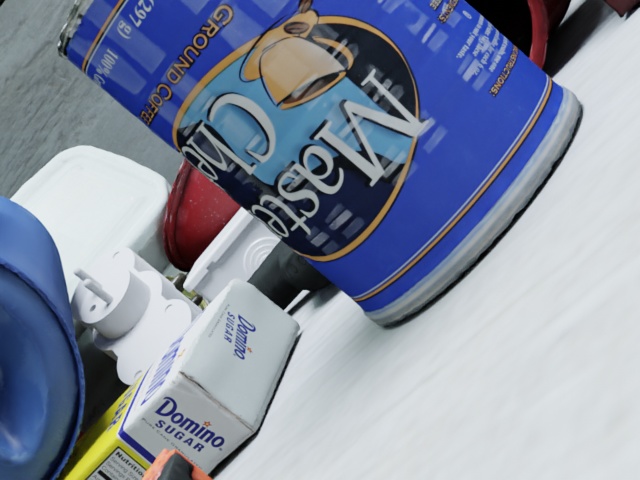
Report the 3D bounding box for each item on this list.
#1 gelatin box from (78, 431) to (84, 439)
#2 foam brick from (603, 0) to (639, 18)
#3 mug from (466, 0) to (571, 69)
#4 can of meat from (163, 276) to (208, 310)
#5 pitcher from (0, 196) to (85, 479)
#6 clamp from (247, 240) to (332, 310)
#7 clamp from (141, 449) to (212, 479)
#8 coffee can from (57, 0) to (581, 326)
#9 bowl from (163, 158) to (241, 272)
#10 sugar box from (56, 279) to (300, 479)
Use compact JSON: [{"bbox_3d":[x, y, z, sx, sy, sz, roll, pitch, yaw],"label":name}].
[{"bbox_3d":[-0.156,0.145,0.580,0.089,0.030,0.073,-57,-34,-28],"label":"gelatin box"},{"bbox_3d":[0.119,-0.130,0.379,0.078,0.051,0.053,-45,7,35],"label":"foam brick"},{"bbox_3d":[0.053,-0.112,0.460,0.093,0.117,0.081,-51,-1,40],"label":"mug"},{"bbox_3d":[-0.149,0.091,0.905,0.102,0.057,0.084,-55,6,-37],"label":"can of meat"},{"bbox_3d":[-0.187,0.033,0.539,0.149,0.145,0.243,-52,17,1],"label":"pitcher"},{"bbox_3d":[-0.003,0.001,0.530,0.120,0.039,0.171,-63,6,-6],"label":"clamp"},{"bbox_3d":[-0.089,0.143,0.296,0.165,0.036,0.209,-45,6,34],"label":"clamp"},{"bbox_3d":[0.000,-0.054,0.357,0.103,0.140,0.103,-49,7,8],"label":"coffee can"},{"bbox_3d":[-0.041,-0.038,0.758,0.162,0.055,0.162,-52,-21,-30],"label":"bowl"},{"bbox_3d":[-0.086,0.100,0.483,0.176,0.048,0.093,-48,7,24],"label":"sugar box"}]
